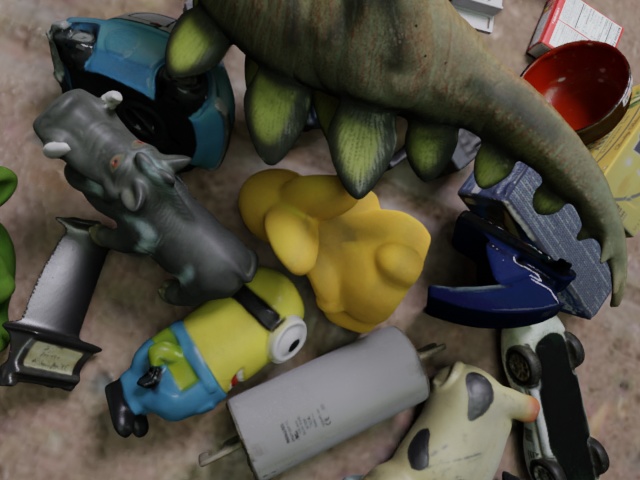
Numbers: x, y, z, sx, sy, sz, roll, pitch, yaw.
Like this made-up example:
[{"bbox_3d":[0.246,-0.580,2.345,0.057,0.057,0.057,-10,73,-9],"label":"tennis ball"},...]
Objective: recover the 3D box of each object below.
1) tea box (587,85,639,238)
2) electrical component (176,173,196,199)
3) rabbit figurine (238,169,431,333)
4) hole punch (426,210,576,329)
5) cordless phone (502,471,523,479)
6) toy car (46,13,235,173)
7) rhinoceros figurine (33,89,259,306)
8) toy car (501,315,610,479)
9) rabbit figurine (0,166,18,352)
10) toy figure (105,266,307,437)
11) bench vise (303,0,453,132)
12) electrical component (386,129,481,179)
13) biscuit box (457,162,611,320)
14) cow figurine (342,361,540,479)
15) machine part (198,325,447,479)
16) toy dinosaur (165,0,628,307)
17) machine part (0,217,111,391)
[{"bbox_3d":[0.315,-0.084,0.565,0.068,0.098,0.169,40,77,-10],"label":"tea box"},{"bbox_3d":[-0.139,-0.012,0.480,0.063,0.021,0.094,-13,91,-15],"label":"electrical component"},{"bbox_3d":[-0.001,-0.001,0.465,0.173,0.162,0.122,33,92,7],"label":"rabbit figurine"},{"bbox_3d":[0.159,0.046,0.497,0.116,0.142,0.092,29,78,18],"label":"hole punch"},{"bbox_3d":[0.160,0.311,0.479,0.184,0.146,0.089,-43,81,-11],"label":"cordless phone"},{"bbox_3d":[-0.137,-0.136,0.455,0.162,0.109,0.103,26,58,-1],"label":"toy car"},{"bbox_3d":[-0.130,-0.024,0.405,0.190,0.112,0.073,49,63,-21],"label":"rhinoceros figurine"},{"bbox_3d":[0.240,0.174,0.555,0.073,0.056,0.201,-14,92,-22],"label":"toy car"},{"bbox_3d":[-0.270,0.013,0.368,0.121,0.170,0.159,23,82,-13],"label":"rabbit figurine"},{"bbox_3d":[-0.093,0.092,0.458,0.180,0.082,0.089,-28,97,-12],"label":"toy figure"},{"bbox_3d":[0.064,-0.185,0.444,0.223,0.240,0.129,14,56,-28],"label":"bench vise"},{"bbox_3d":[0.118,-0.088,0.525,0.119,0.075,0.047,-37,96,-18],"label":"electrical component"},{"bbox_3d":[0.217,-0.002,0.520,0.202,0.059,0.063,44,77,-30],"label":"biscuit box"},{"bbox_3d":[0.107,0.207,0.502,0.127,0.085,0.195,32,77,-10],"label":"cow figurine"},{"bbox_3d":[0.008,0.143,0.482,0.243,0.079,0.079,-20,93,-15],"label":"machine part"},{"bbox_3d":[0.021,-0.138,0.339,0.472,0.198,0.105,36,37,11],"label":"toy dinosaur"},{"bbox_3d":[-0.206,0.051,0.439,0.039,0.084,0.139,5,74,27],"label":"machine part"}]
